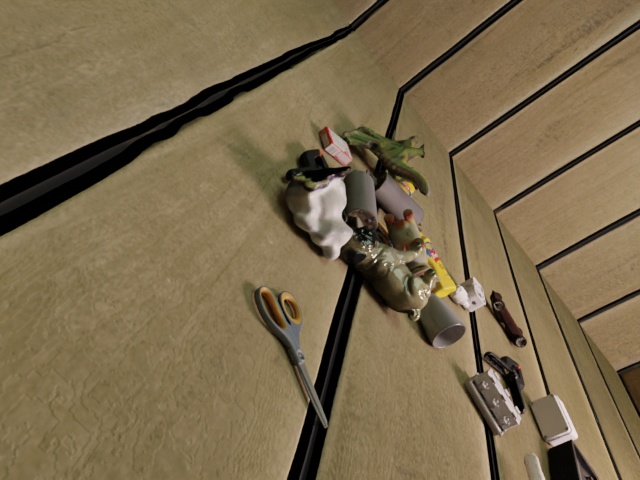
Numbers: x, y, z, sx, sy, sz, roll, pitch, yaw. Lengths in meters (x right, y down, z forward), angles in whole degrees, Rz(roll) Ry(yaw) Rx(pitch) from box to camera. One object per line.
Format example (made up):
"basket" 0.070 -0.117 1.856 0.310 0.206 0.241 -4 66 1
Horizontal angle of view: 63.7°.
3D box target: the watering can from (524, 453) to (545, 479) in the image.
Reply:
"watering can" 0.413 0.540 0.892 0.103 0.225 0.350 -34 -6 25

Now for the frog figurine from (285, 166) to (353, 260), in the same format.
"frog figurine" 0.003 -0.048 0.952 0.123 0.157 0.140 4 24 21

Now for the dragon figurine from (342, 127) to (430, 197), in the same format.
"dragon figurine" 0.171 -0.238 1.442 0.242 0.120 0.418 15 24 -6
